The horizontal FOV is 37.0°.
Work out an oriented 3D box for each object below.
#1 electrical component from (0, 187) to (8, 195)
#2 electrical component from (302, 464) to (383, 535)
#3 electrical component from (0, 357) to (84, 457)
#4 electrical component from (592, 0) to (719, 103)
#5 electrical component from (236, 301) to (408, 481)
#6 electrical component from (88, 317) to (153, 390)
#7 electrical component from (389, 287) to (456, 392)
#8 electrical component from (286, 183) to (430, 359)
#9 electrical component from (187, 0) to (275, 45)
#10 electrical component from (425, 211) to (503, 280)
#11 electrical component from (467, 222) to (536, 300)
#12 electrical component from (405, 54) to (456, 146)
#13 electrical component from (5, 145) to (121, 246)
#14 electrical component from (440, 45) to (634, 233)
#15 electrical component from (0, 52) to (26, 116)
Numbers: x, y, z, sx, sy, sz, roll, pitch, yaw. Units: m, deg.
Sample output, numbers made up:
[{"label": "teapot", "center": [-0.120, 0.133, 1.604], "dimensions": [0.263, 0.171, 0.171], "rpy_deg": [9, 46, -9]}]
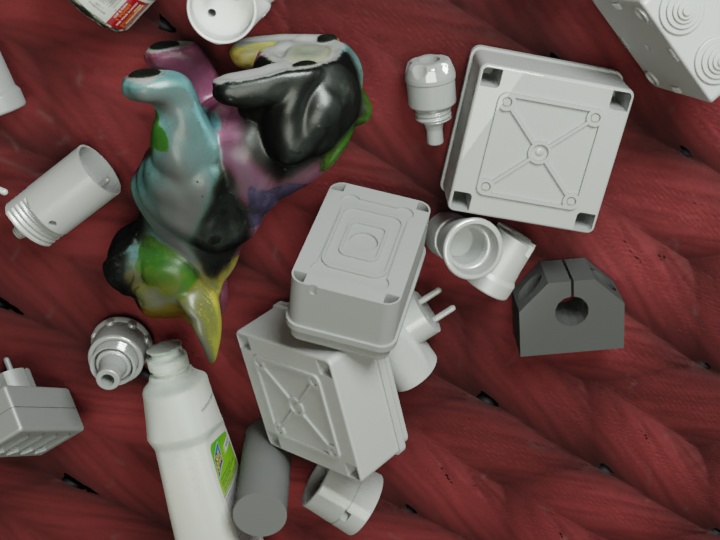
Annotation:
[{"label": "electrical component", "center": [-0.292, -0.062, 0.764], "dimensions": [0.079, 0.044, 0.077], "rpy_deg": [23, 113, -12]}, {"label": "electrical component", "center": [-0.015, 0.181, 0.879], "dimensions": [0.047, 0.055, 0.055], "rpy_deg": [31, 111, -11]}, {"label": "electrical component", "center": [-0.267, 0.100, 0.831], "dimensions": [0.047, 0.083, 0.075], "rpy_deg": [-30, 74, 13]}, {"label": "electrical component", "center": [0.204, -0.159, 0.698], "dimensions": [0.048, 0.099, 0.099], "rpy_deg": [-41, 110, 3]}, {"label": "electrical component", "center": [-0.028, 0.088, 0.802], "dimensions": [0.056, 0.109, 0.108], "rpy_deg": [-33, 121, -35]}, {"label": "electrical component", "center": [-0.186, 0.068, 0.817], "dimensions": [0.048, 0.062, 0.048], "rpy_deg": [0, 115, -1]}, {"label": "electrical component", "center": [0.034, 0.042, 0.819], "dimensions": [0.079, 0.043, 0.077], "rpy_deg": [-34, 111, 14]}, {"label": "electrical component", "center": [0.000, 0.000, 0.752], "dimensions": [0.078, 0.113, 0.057], "rpy_deg": [14, 134, 7]}, {"label": "electrical component", "center": [-0.071, -0.185, 0.691], "dimensions": [0.079, 0.077, 0.043], "rpy_deg": [-31, 112, 13]}, {"label": "electrical component", "center": [0.071, -0.021, 0.777], "dimensions": [0.044, 0.065, 0.044], "rpy_deg": [-3, 103, -13]}, {"label": "electrical component", "center": [0.104, -0.007, 0.800], "dimensions": [0.040, 0.040, 0.046], "rpy_deg": [28, 107, -13]}, {"label": "electrical component", "center": [0.050, -0.117, 0.750], "dimensions": [0.035, 0.035, 0.061], "rpy_deg": [-6, 118, 2]}, {"label": "electrical component", "center": [-0.217, -0.049, 0.772], "dimensions": [0.081, 0.043, 0.043], "rpy_deg": [-35, 111, 14]}, {"label": "electrical component", "center": [0.121, -0.091, 0.751], "dimensions": [0.109, 0.056, 0.108], "rpy_deg": [9, 115, -5]}, {"label": "electrical component", "center": [-0.257, -0.129, 0.737], "dimensions": [0.040, 0.040, 0.046], "rpy_deg": [-16, 109, 7]}]
